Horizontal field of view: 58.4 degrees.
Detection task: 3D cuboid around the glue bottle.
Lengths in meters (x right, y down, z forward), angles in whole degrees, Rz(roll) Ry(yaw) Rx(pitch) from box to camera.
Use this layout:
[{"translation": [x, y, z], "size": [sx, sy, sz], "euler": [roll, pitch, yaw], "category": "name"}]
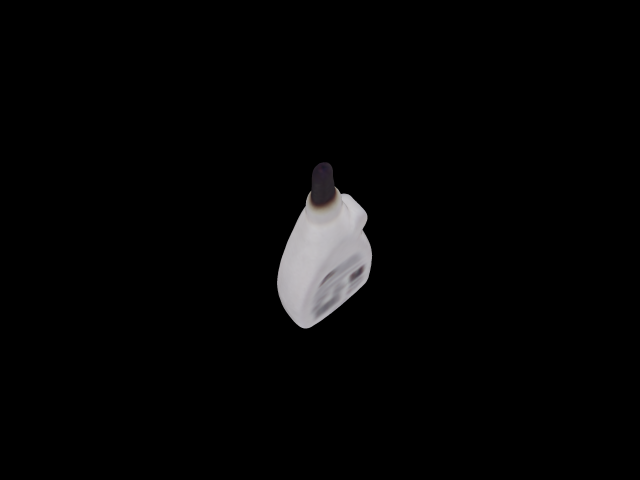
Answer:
[{"translation": [0.004, 0.001, 0.400], "size": [0.078, 0.173, 0.037], "euler": [-36, 66, -18], "category": "glue bottle"}]
